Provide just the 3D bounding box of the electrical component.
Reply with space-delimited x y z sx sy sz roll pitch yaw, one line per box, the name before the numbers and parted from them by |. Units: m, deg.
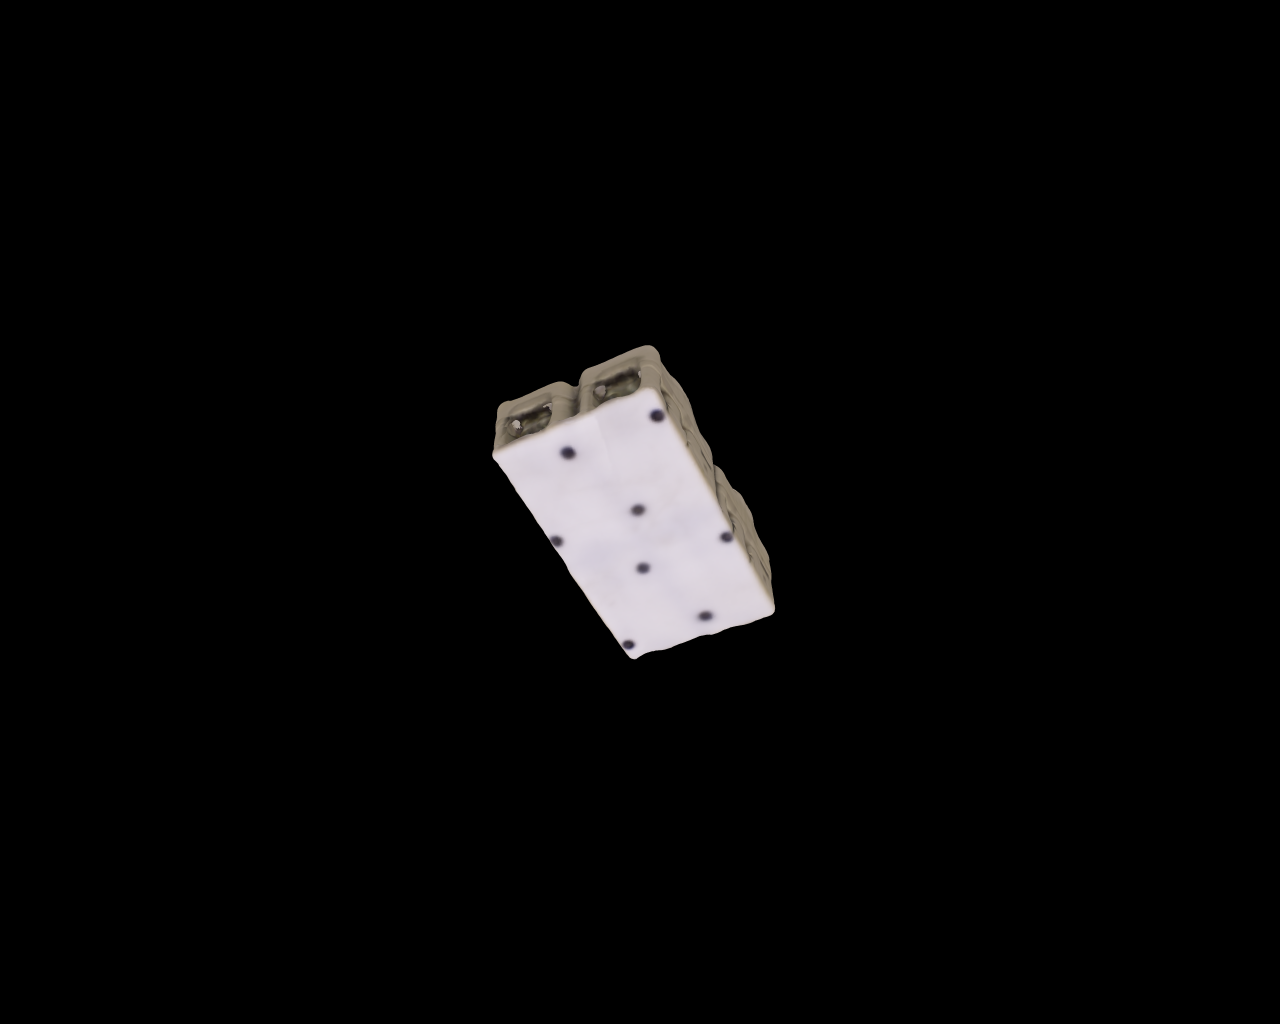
electrical component | 0.001 -0.003 0.650 0.105 0.186 0.060 -21 36 16
